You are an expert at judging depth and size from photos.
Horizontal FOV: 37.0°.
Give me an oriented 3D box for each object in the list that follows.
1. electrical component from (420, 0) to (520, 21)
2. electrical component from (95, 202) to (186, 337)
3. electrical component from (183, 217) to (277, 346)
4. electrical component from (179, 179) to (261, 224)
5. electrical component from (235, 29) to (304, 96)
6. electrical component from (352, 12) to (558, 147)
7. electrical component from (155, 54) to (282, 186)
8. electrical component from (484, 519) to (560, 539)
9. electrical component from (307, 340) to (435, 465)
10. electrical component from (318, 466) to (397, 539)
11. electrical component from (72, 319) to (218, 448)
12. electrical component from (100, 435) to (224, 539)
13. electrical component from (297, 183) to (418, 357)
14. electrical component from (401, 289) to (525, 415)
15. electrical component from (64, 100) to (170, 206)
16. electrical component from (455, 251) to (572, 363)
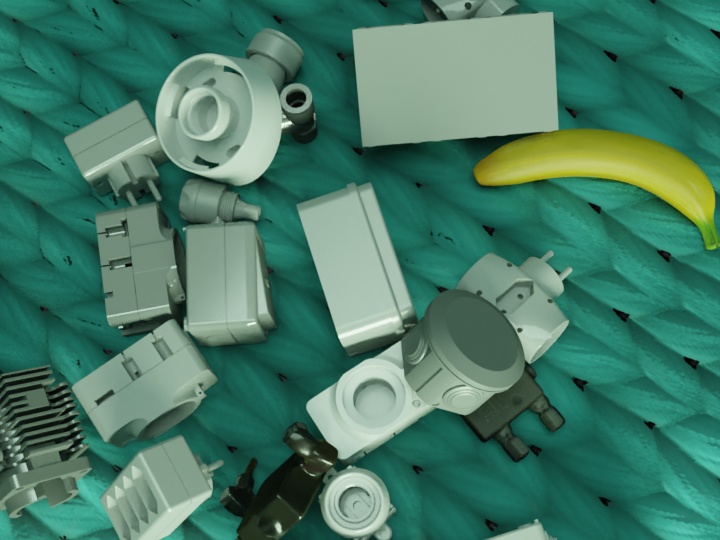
[{"bbox_3d":[0.103,-0.215,0.874,0.077,0.044,0.079,-39,77,-8],"label":"electrical component"},{"bbox_3d":[-0.164,-0.001,0.825,0.056,0.050,0.089,-11,74,0],"label":"electrical component"},{"bbox_3d":[-0.097,0.005,0.813,0.061,0.061,0.096,-4,74,2],"label":"electrical component"},{"bbox_3d":[-0.109,-0.050,0.844,0.061,0.035,0.035,12,75,4],"label":"electrical component"},{"bbox_3d":[-0.076,-0.160,0.868,0.045,0.045,0.055,26,76,10],"label":"electrical component"},{"bbox_3d":[0.073,-0.148,0.836,0.150,0.061,0.089,-5,102,2],"label":"electrical component"},{"bbox_3d":[-0.107,-0.116,0.828,0.099,0.064,0.099,-1,89,27],"label":"electrical component"},{"bbox_3d":[0.100,0.213,0.742,0.096,0.061,0.061,-18,74,-2],"label":"electrical component"},{"bbox_3d":[0.011,0.096,0.784,0.089,0.055,0.050,-33,75,-6],"label":"electrical component"},{"bbox_3d":[-0.003,0.166,0.764,0.048,0.055,0.066,-43,76,-9],"label":"electrical component"},{"bbox_3d":[-0.156,0.088,0.798,0.089,0.050,0.055,-35,75,-7],"label":"electrical component"},{"bbox_3d":[-0.132,0.154,0.771,0.076,0.083,0.047,-18,69,-42],"label":"electrical component"},{"bbox_3d":[0.000,0.000,0.801,0.057,0.078,0.113,-19,74,1],"label":"electrical component"},{"bbox_3d":[0.071,0.058,0.754,0.080,0.051,0.080,21,44,-22],"label":"electrical component"},{"bbox_3d":[-0.183,-0.081,0.850,0.066,0.047,0.076,-29,74,-5],"label":"electrical component"},{"bbox_3d":[0.125,0.017,0.807,0.079,0.043,0.077,-41,72,-18],"label":"electrical component"}]
